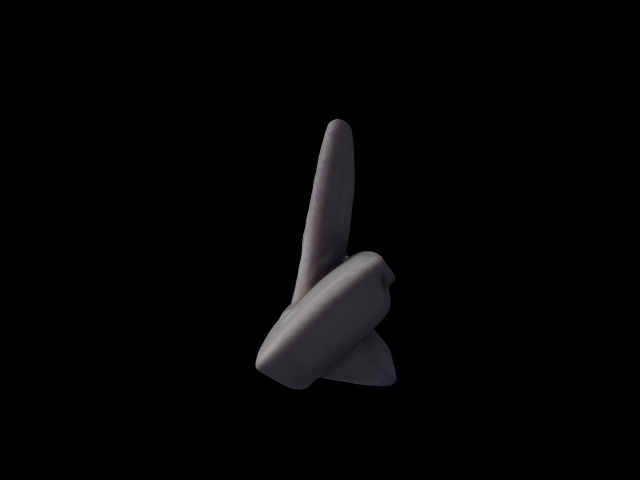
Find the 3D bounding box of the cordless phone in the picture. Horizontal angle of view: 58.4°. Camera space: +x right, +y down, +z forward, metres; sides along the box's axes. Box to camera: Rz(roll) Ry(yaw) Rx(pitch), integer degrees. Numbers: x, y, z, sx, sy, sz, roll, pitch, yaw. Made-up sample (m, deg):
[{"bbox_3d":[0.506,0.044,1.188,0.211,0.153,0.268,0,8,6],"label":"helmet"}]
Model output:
[{"bbox_3d":[0.004,0.001,0.400,0.094,0.185,0.147,0,0,-4],"label":"cordless phone"}]
